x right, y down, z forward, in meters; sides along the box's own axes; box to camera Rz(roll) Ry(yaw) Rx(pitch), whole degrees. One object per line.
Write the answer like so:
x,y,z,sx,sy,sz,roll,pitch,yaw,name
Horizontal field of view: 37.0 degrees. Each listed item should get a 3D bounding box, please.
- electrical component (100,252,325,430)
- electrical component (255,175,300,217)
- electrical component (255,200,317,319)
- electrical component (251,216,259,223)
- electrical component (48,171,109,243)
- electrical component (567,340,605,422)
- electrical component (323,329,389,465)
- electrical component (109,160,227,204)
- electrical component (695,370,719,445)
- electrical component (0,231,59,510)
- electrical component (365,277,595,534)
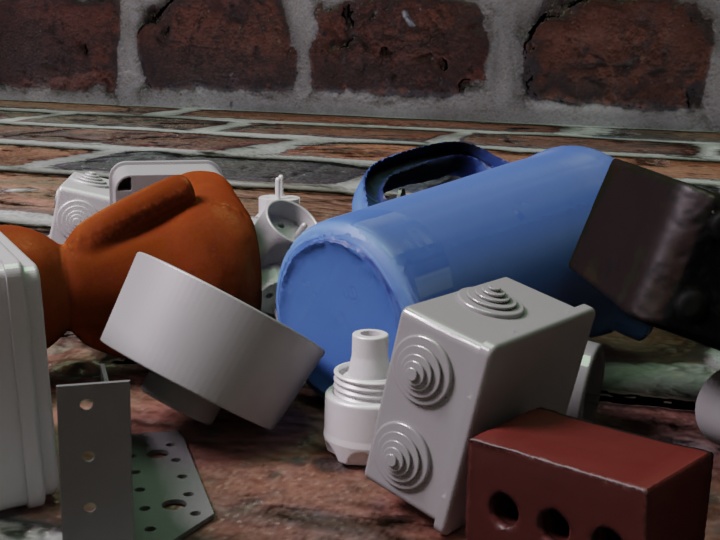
-0.079,0.043,0.545,0.108,0.060,0.108,27,-7,4,electrical component
-0.073,-0.048,0.974,0.047,0.075,0.083,2,12,4,electrical component
-0.060,0.004,0.767,0.044,0.077,0.079,9,45,-34,electrical component
-0.095,-0.015,0.887,0.100,0.048,0.099,2,12,3,electrical component
-0.205,-0.024,0.805,0.048,0.099,0.099,12,10,-10,electrical component
0.099,0.058,0.562,0.047,0.055,0.055,11,15,23,electrical component
0.004,0.060,0.521,0.043,0.062,0.043,1,12,0,electrical component
-0.132,-0.017,0.745,0.078,0.113,0.057,-2,16,-15,electrical component
0.195,0.074,0.519,0.045,0.045,0.055,-1,13,-10,electrical component
-0.179,0.042,0.484,0.056,0.108,0.109,-8,15,-27,electrical component
0.052,0.055,0.472,0.048,0.099,0.100,26,24,33,electrical component
